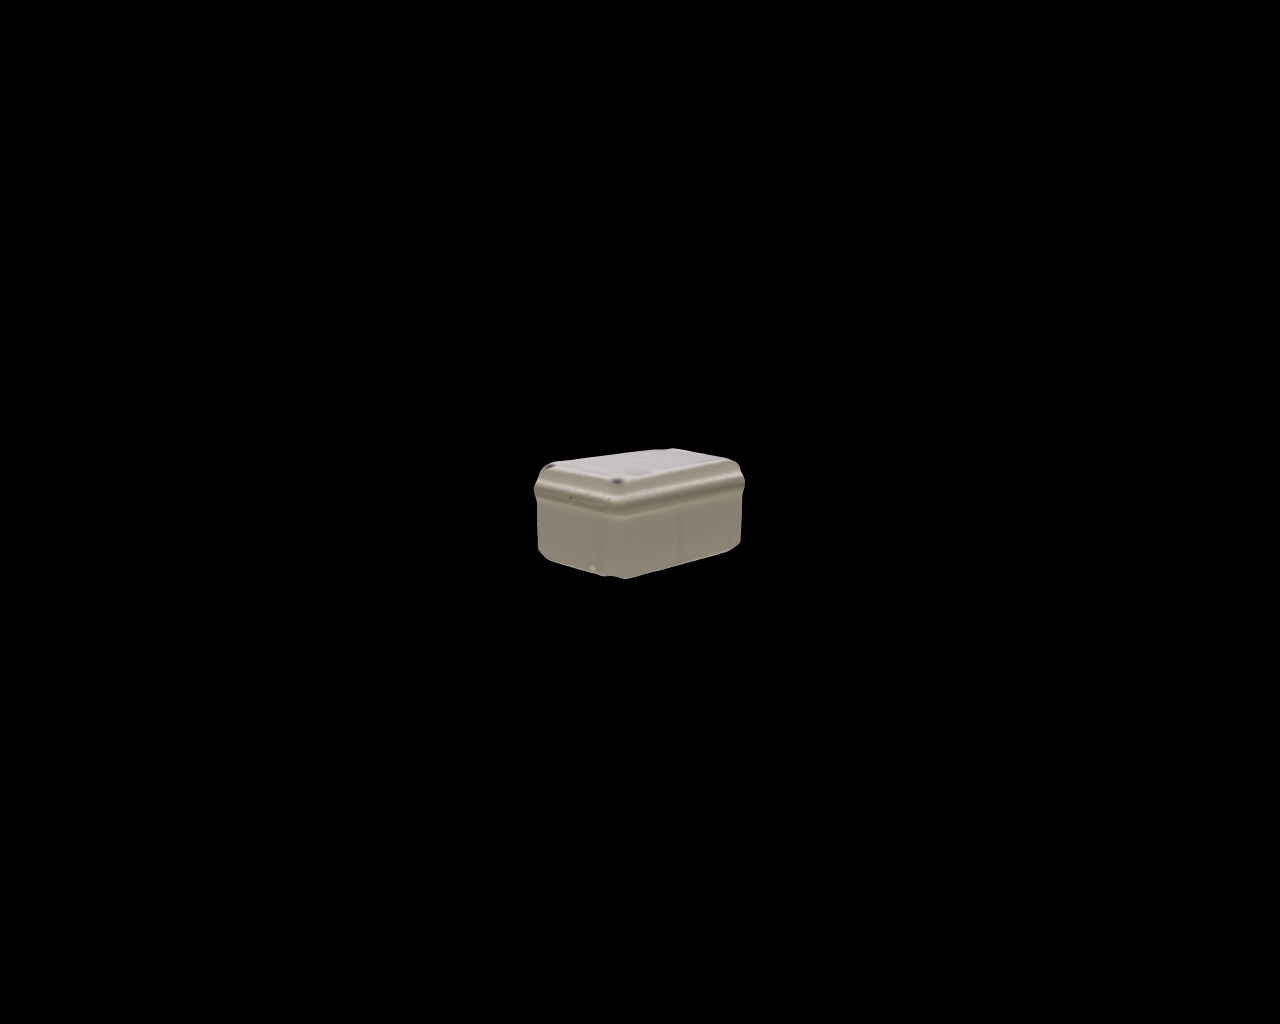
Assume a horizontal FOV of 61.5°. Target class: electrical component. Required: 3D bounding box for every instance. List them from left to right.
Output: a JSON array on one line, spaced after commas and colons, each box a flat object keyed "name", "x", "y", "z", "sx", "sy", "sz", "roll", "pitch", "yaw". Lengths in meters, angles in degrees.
[{"name": "electrical component", "x": 0.001, "y": -0.003, "z": 0.650, "sx": 0.113, "sy": 0.057, "sz": 0.078, "roll": -11, "pitch": 17, "yaw": -42}]
